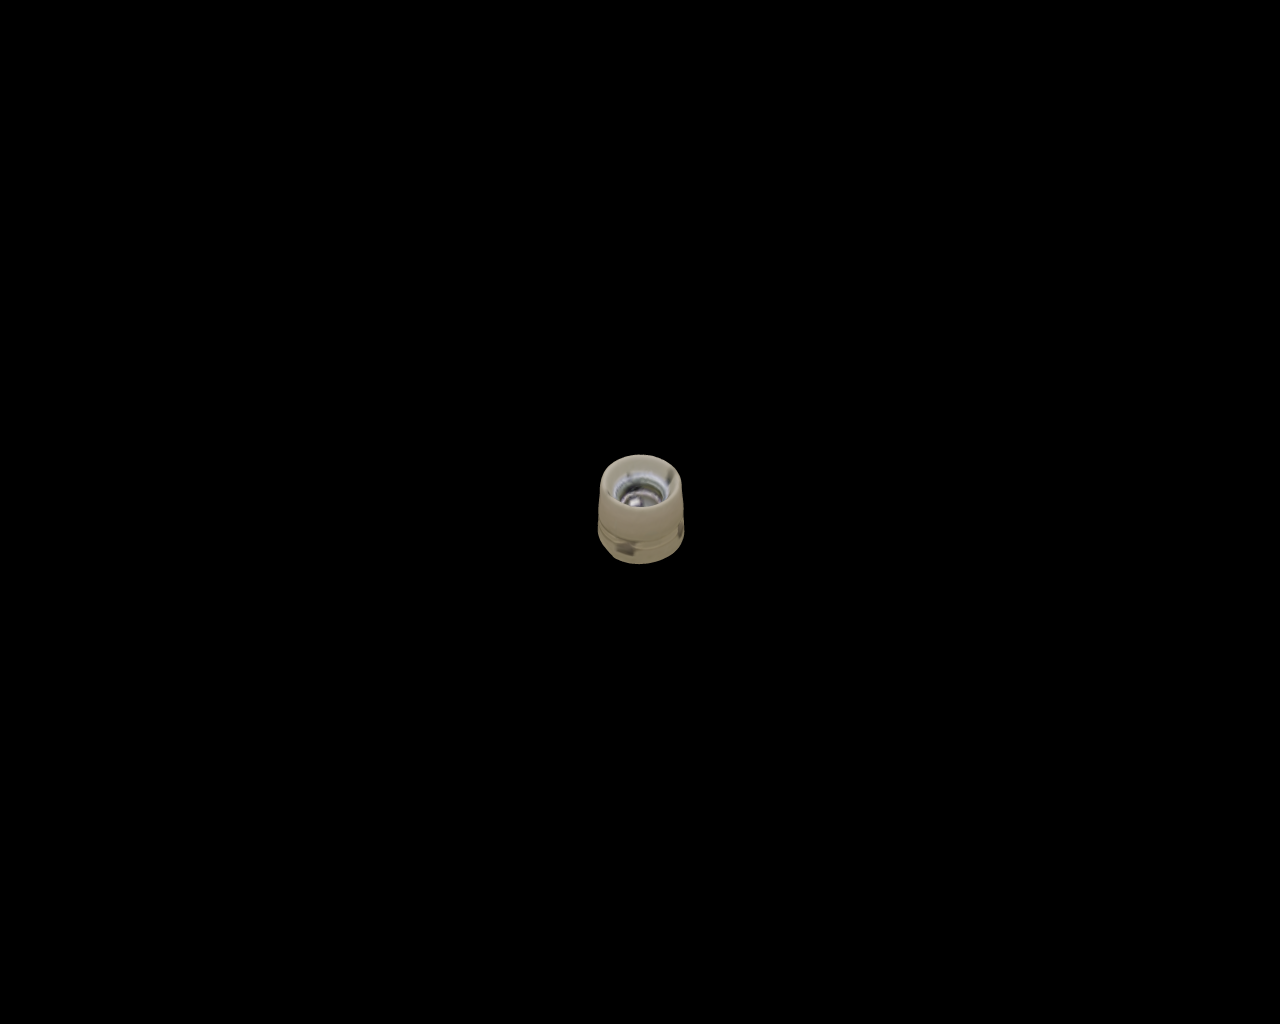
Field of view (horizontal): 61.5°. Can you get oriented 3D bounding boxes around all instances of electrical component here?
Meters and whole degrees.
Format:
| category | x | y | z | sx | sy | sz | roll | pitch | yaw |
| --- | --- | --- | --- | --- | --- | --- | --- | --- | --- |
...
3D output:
| category | x | y | z | sx | sy | sz | roll | pitch | yaw |
| --- | --- | --- | --- | --- | --- | --- | --- | --- | --- |
| electrical component | 0.001 | -0.003 | 0.650 | 0.055 | 0.055 | 0.047 | 0 | -44 | 0 |
